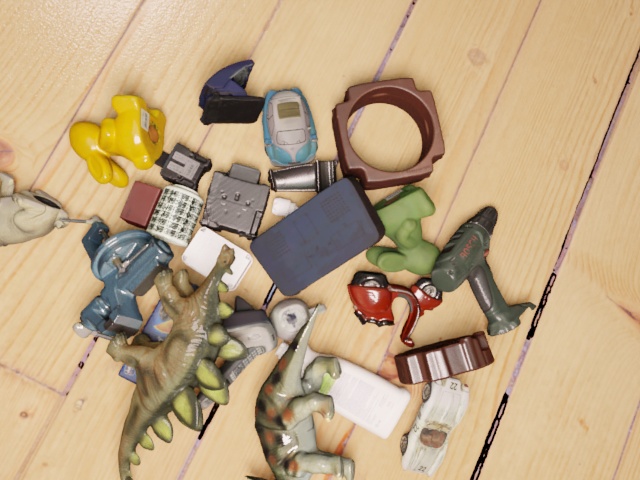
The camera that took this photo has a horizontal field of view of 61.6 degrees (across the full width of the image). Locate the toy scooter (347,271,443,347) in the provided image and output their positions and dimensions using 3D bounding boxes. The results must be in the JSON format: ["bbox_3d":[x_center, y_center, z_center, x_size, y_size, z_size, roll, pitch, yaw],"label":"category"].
[{"bbox_3d":[0.138,0.132,1.019,0.184,0.075,0.135,7,94,-1],"label":"toy scooter"}]

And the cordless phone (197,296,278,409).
[{"bbox_3d":[-0.162,0.203,0.934,0.089,0.146,0.184,33,66,19],"label":"cordless phone"}]

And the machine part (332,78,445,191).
[{"bbox_3d":[0.132,-0.206,1.064,0.201,0.087,0.201,-10,83,-8],"label":"machine part"}]

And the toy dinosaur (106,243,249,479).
[{"bbox_3d":[-0.241,0.211,0.863,0.199,0.105,0.471,37,106,16],"label":"toy dinosaur"}]

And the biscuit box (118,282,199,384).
[{"bbox_3d":[-0.286,0.166,0.980,0.063,0.059,0.202,27,80,-1],"label":"biscuit box"}]

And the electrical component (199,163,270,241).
[{"bbox_3d":[-0.159,-0.075,1.031,0.115,0.058,0.134,14,81,-5],"label":"electrical component"}]

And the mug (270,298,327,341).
[{"bbox_3d":[-0.039,0.144,0.983,0.110,0.107,0.080,-13,84,-5],"label":"mug"}]

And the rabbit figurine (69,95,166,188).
[{"bbox_3d":[-0.388,-0.181,1.013,0.173,0.122,0.162,-1,91,9],"label":"rabbit figurine"}]

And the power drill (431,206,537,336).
[{"bbox_3d":[0.324,0.063,1.027,0.232,0.086,0.207,-34,97,-36],"label":"power drill"}]

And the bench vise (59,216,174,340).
[{"bbox_3d":[-0.372,0.053,0.958,0.223,0.128,0.241,-52,58,13],"label":"bench vise"}]

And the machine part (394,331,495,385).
[{"bbox_3d":[0.219,0.212,0.967,0.179,0.179,0.056,-14,80,-7],"label":"machine part"}]

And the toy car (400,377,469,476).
[{"bbox_3d":[0.207,0.336,0.975,0.073,0.056,0.201,17,106,-8],"label":"toy car"}]

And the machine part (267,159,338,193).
[{"bbox_3d":[-0.033,-0.117,1.050,0.139,0.039,0.084,-1,108,-4],"label":"machine part"}]

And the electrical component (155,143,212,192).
[{"bbox_3d":[-0.275,-0.146,1.036,0.119,0.048,0.075,30,79,-2],"label":"electrical component"}]

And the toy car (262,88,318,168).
[{"bbox_3d":[-0.058,-0.228,1.041,0.109,0.103,0.161,-6,84,-7],"label":"toy car"}]

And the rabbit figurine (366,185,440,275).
[{"bbox_3d":[0.167,0.001,1.023,0.159,0.121,0.170,-32,101,-6],"label":"rabbit figurine"}]

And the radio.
[{"bbox_3d":[-0.002,-0.003,0.981,0.229,0.073,0.131,-34,86,19],"label":"radio"}]

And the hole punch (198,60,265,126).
[{"bbox_3d":[-0.174,-0.280,1.027,0.116,0.142,0.092,-7,83,-20],"label":"hole punch"}]

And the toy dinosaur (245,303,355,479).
[{"bbox_3d":[-0.051,0.319,0.922,0.192,0.131,0.404,-9,84,13],"label":"toy dinosaur"}]

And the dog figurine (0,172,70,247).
[{"bbox_3d":[-0.573,-0.007,0.973,0.172,0.121,0.190,29,94,3],"label":"dog figurine"}]
